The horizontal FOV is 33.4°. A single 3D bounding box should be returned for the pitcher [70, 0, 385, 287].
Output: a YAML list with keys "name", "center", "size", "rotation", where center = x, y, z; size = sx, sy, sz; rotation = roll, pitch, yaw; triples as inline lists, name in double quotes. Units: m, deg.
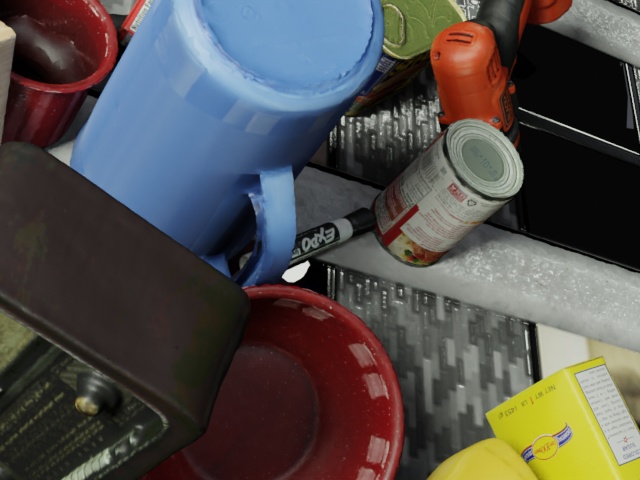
- name: "pitcher"
  center: [-0.054, -0.065, 0.601]
  size: [0.149, 0.243, 0.145]
  rotation: [32, 64, -9]

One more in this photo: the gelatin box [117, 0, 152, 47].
- name: "gelatin box"
  center: [-0.085, -0.145, 0.735]
  size: [0.089, 0.030, 0.073]
  rotation: [31, 69, -15]

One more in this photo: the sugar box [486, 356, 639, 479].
- name: "sugar box"
  center: [0.184, 0.176, 0.704]
  size: [0.048, 0.093, 0.176]
  rotation: [-8, 66, -34]

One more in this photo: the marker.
- name: "marker"
  center: [-0.005, 0.001, 0.744]
  size: [0.120, 0.020, 0.020]
  rotation: [-23, 76, -39]

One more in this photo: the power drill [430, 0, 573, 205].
- name: "power drill"
  center: [0.145, -0.141, 0.824]
  size: [0.057, 0.184, 0.187]
  rotation: [9, 60, 23]

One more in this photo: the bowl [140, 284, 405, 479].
- name: "bowl"
  center: [-0.035, 0.105, 0.612]
  size: [0.162, 0.055, 0.162]
  rotation: [0, 90, -17]

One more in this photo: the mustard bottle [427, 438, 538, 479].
- name: "mustard bottle"
  center: [0.060, 0.194, 0.640]
  size: [0.191, 0.058, 0.096]
  rotation: [-16, 75, -37]

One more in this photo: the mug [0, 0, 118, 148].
- name: "mug"
  center: [-0.187, -0.118, 0.663]
  size: [0.093, 0.082, 0.117]
  rotation: [-16, 72, -38]

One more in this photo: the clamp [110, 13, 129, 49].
- name: "clamp"
  center: [-0.088, -0.164, 0.780]
  size: [0.171, 0.039, 0.120]
  rotation: [23, 65, -21]

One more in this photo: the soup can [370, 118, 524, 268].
- name: "soup can"
  center: [0.090, -0.033, 0.769]
  size: [0.068, 0.102, 0.068]
  rotation: [15, 55, -23]

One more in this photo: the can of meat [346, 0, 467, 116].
- name: "can of meat"
  center: [0.052, -0.149, 0.829]
  size: [0.101, 0.084, 0.057]
  rotation: [-31, 82, -41]

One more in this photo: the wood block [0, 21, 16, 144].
- name: "wood block"
  center: [-0.264, -0.059, 0.537]
  size: [0.090, 0.091, 0.205]
  rotation: [36, 43, 13]
